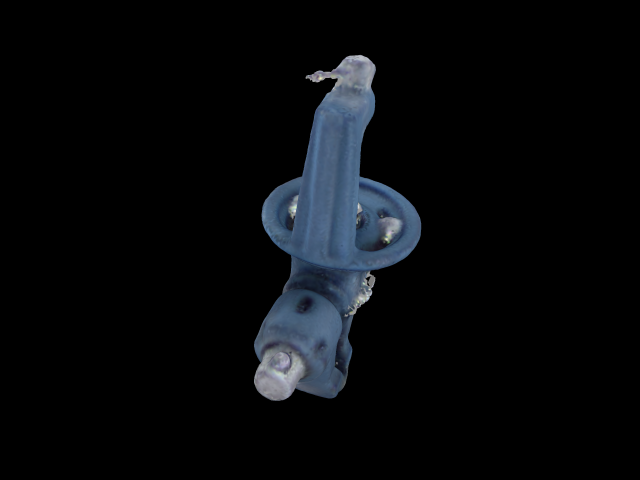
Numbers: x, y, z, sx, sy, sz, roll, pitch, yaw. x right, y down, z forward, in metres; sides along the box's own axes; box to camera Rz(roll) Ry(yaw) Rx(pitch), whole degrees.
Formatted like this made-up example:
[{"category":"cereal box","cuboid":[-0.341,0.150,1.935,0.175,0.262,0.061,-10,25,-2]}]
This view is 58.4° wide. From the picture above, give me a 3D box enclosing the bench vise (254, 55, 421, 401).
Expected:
[{"category":"bench vise","cuboid":[0.016,0.002,0.400,0.121,0.220,0.207,1,53,1]}]
